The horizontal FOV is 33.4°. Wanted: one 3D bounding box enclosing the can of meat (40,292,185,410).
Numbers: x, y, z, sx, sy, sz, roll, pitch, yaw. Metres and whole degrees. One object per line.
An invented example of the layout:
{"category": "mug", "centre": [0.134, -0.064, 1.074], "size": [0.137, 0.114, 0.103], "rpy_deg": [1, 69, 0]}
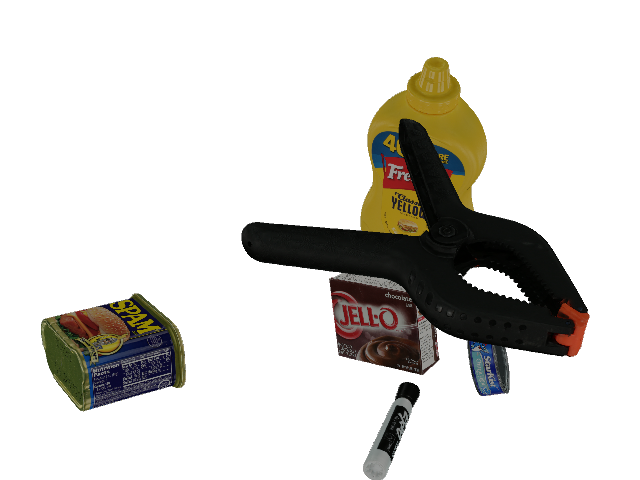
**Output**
{"category": "can of meat", "centre": [-0.168, 0.089, 0.857], "size": [0.083, 0.057, 0.102], "rpy_deg": [-13, 24, -29]}

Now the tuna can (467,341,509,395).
{"category": "tuna can", "centre": [0.203, 0.144, 1.286], "size": [0.034, 0.086, 0.086], "rpy_deg": [-10, -3, 17]}

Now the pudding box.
{"category": "pudding box", "centre": [0.066, 0.083, 1.108], "size": [0.114, 0.090, 0.039], "rpy_deg": [7, 24, 37]}

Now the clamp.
{"category": "clamp", "centre": [0.066, 0.009, 0.656], "size": [0.164, 0.036, 0.210], "rpy_deg": [-31, 52, -26]}

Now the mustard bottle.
{"category": "mustard bottle", "centre": [0.085, -0.066, 0.865], "size": [0.096, 0.192, 0.058], "rpy_deg": [21, 48, 18]}

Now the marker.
{"category": "marker", "centre": [0.059, 0.150, 0.859], "size": [0.020, 0.020, 0.121], "rpy_deg": [0, 24, 20]}
